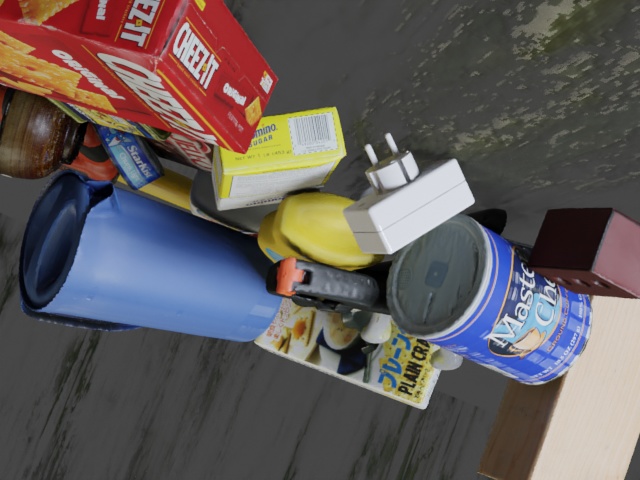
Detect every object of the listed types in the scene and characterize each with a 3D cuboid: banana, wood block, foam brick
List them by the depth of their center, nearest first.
[{"bbox_3d":[0.203,0.009,0.797,0.053,0.051,0.078,26,170,-22],"label":"foam brick"},{"bbox_3d":[0.228,0.128,0.939,0.090,0.206,0.090,24,171,-18],"label":"wood block"},{"bbox_3d":[-0.195,-0.072,1.295,0.198,0.037,0.069,23,-175,0],"label":"banana"}]

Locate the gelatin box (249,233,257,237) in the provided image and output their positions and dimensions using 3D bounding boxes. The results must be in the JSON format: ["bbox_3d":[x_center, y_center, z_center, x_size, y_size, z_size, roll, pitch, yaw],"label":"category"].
[{"bbox_3d":[-0.049,0.009,1.251,0.073,0.089,0.030,19,172,15],"label":"gelatin box"}]

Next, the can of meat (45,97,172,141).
[{"bbox_3d":[-0.168,-0.124,0.863,0.084,0.057,0.102,16,170,19],"label":"can of meat"}]

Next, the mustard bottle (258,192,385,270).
[{"bbox_3d":[-0.006,0.001,0.972,0.096,0.058,0.192,15,171,-10],"label":"mustard bottle"}]

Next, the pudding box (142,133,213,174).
[{"bbox_3d":[-0.115,-0.095,0.961,0.090,0.039,0.113,19,171,12],"label":"pudding box"}]

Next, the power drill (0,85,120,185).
[{"bbox_3d":[-0.294,-0.123,1.148,0.184,0.057,0.187,20,171,9],"label":"power drill"}]

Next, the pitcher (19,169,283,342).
[{"bbox_3d":[-0.164,0.032,1.041,0.242,0.145,0.149,17,175,-36],"label":"pitcher"}]

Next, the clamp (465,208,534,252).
[{"bbox_3d":[0.120,-0.006,0.950,0.172,0.039,0.120,8,158,33],"label":"clamp"}]

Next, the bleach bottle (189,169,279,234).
[{"bbox_3d":[-0.092,-0.040,1.162,0.102,0.068,0.251,22,173,-5],"label":"bleach bottle"}]

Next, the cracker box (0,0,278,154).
[{"bbox_3d":[-0.156,-0.136,0.718,0.214,0.072,0.164,18,170,19],"label":"cracker box"}]

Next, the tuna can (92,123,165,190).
[{"bbox_3d":[-0.182,-0.091,1.009,0.086,0.034,0.086,61,179,1],"label":"tuna can"}]

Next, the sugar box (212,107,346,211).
[{"bbox_3d":[-0.039,-0.062,0.860,0.093,0.048,0.176,-8,176,-8],"label":"sugar box"}]

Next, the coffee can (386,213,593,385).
[{"bbox_3d":[0.138,0.050,0.862,0.140,0.103,0.103,26,170,-37],"label":"coffee can"}]

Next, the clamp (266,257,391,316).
[{"bbox_3d":[0.007,0.043,0.906,0.165,0.036,0.209,3,172,31],"label":"clamp"}]
